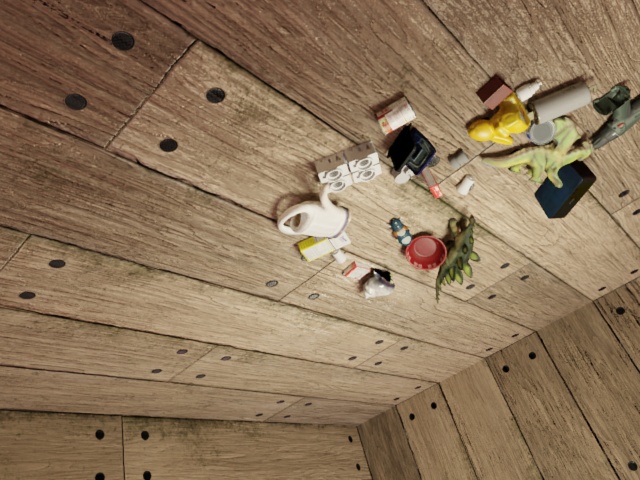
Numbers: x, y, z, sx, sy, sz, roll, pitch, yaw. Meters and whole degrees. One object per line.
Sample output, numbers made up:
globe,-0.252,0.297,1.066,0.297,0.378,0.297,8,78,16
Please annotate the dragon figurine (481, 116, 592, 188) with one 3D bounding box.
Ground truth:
dragon figurine,0.767,-0.314,1.759,0.409,0.125,0.238,10,119,-24

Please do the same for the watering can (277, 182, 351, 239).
watering can,0.005,-0.084,1.664,0.224,0.106,0.342,8,155,-31

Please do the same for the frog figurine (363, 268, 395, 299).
frog figurine,0.239,0.207,2.191,0.138,0.124,0.156,-7,136,-50
